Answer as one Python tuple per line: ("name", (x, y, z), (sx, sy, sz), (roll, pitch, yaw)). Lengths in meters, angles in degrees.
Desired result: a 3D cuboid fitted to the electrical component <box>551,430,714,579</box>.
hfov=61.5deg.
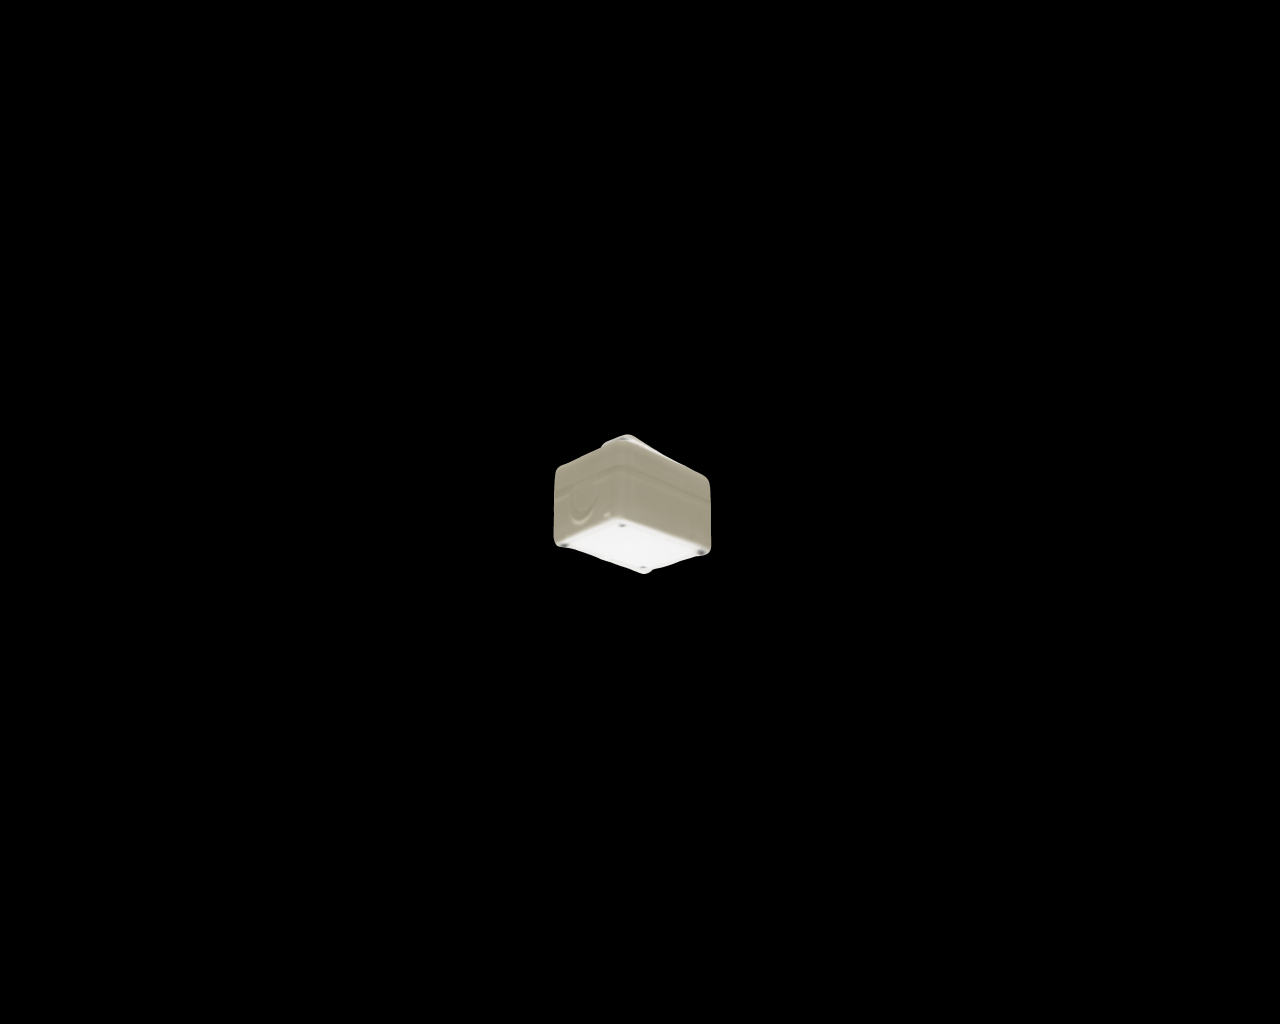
("electrical component", (0.001, -0.003, 0.650), (0.061, 0.061, 0.096), (-22, -31, 40))
